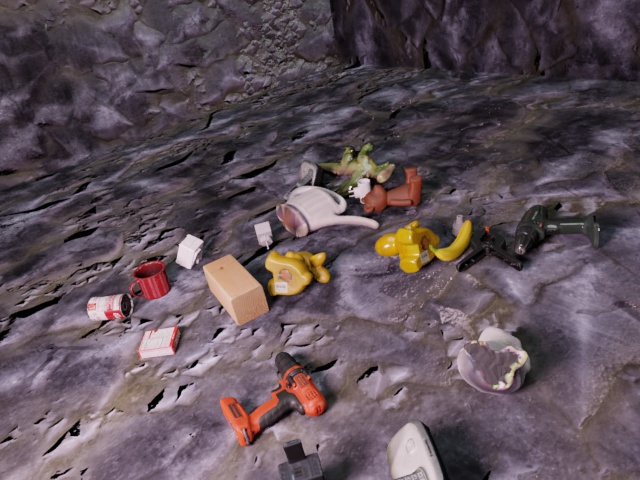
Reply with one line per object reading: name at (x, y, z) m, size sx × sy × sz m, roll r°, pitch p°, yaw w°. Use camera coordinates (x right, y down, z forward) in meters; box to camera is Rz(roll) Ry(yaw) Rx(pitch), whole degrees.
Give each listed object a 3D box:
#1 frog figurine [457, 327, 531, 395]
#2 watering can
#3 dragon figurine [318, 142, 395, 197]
frog figurine at (0.348, 0.241, 1.039) m, size 0.137 × 0.123 × 0.159 m, roll -12°, pitch -8°, yaw 15°
watering can at (0.005, -0.085, 1.681) m, size 0.227 × 0.101 × 0.352 m, roll -31°, pitch 45°, yaw -30°
dragon figurine at (0.111, -0.247, 1.933) m, size 0.408 × 0.120 × 0.248 m, roll -7°, pitch 33°, yaw 35°
